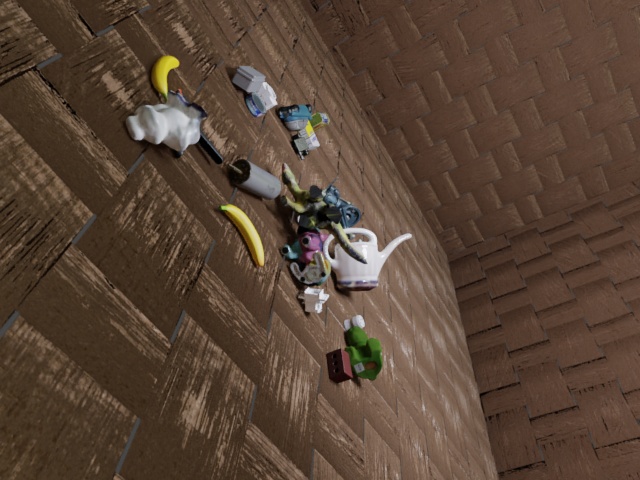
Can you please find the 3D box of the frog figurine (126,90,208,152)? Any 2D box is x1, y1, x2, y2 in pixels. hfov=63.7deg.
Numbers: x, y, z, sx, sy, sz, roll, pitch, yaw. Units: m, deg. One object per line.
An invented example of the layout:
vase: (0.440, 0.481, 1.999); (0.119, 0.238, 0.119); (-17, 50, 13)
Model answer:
frog figurine: (-0.351, -0.251, 1.158); (0.162, 0.137, 0.120); (-46, 0, -34)

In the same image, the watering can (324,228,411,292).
watering can: (0.171, 0.069, 1.831); (0.348, 0.226, 0.103); (0, -7, -15)

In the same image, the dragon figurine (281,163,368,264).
dragon figurine: (0.005, -0.082, 1.635); (0.122, 0.411, 0.243); (-41, -1, 8)
